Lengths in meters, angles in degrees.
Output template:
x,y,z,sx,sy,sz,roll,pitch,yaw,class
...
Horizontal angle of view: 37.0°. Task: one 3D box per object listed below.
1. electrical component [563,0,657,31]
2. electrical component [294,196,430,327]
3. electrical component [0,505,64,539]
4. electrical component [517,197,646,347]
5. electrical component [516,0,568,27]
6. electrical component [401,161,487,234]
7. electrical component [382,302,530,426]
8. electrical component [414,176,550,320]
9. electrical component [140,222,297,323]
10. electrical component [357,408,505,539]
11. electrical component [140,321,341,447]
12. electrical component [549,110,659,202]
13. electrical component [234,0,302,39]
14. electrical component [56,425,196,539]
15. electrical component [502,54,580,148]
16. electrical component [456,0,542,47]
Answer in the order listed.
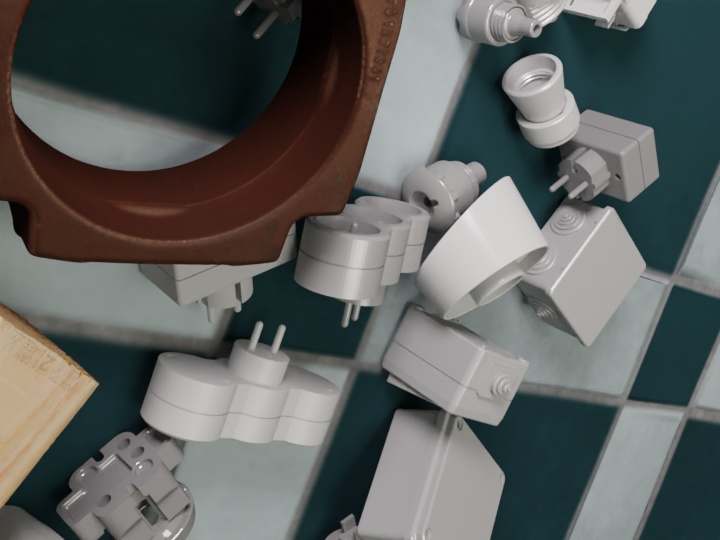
x,y,z,sx,sy,sz,roll,pitch,yaw,class
0.191,-0.215,0.795,0.064,0.042,0.081,35,85,-49,electrical component
0.000,0.000,0.686,0.138,0.052,0.073,-28,133,-68,electrical component
-0.179,0.177,0.621,0.079,0.077,0.043,31,87,-46,electrical component
0.178,0.000,0.878,0.099,0.048,0.099,-52,134,-10,electrical component
0.118,-0.202,0.733,0.043,0.043,0.081,-49,134,-13,electrical component
0.063,-0.057,0.753,0.062,0.048,0.048,-31,128,-36,electrical component
0.072,0.075,0.784,0.062,0.096,0.061,21,97,-45,electrical component
0.083,-0.012,0.759,0.099,0.064,0.099,-32,166,-9,electrical component
-0.084,-0.002,0.645,0.083,0.047,0.075,-24,130,-31,electrical component
0.057,0.177,0.823,0.108,0.056,0.108,53,46,-42,electrical component
-0.068,0.068,0.687,0.138,0.052,0.073,12,102,-44,electrical component
0.179,-0.079,0.830,0.077,0.066,0.047,-38,130,-23,electrical component
-0.041,-0.165,0.606,0.075,0.047,0.083,-52,134,-10,electrical component
-0.137,0.141,0.658,0.078,0.058,0.057,-41,129,-19,electrical component
0.133,-0.122,0.783,0.045,0.045,0.055,-47,133,-15,electrical component
0.095,-0.166,0.717,0.035,0.061,0.035,-19,121,-35,electrical component
